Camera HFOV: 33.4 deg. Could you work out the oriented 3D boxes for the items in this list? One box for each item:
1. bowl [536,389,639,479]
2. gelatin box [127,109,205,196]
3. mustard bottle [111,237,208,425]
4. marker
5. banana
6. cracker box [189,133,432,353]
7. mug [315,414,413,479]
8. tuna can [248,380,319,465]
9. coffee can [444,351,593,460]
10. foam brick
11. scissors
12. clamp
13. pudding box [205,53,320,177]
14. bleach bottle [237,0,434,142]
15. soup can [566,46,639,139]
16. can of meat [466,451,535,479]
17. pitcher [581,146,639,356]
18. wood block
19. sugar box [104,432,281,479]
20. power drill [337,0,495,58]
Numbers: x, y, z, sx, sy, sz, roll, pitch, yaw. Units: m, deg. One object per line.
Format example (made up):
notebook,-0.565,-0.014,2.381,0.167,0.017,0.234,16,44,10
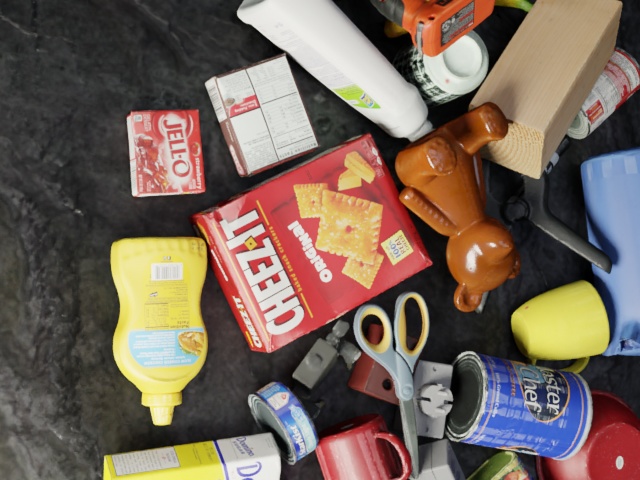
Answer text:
bowl,0.342,0.262,1.280,0.161,0.055,0.162,1,88,-21
gelatin box,-0.162,-0.092,1.121,0.073,0.030,0.089,-4,89,-21
mustard bottle,-0.164,0.093,1.097,0.096,0.058,0.191,-1,88,-27
marker,0.264,-0.080,1.285,0.020,0.020,0.121,44,74,-14
banana,0.155,-0.277,1.233,0.197,0.037,0.070,-14,48,-17
cracker box,-0.008,0.001,1.152,0.213,0.072,0.164,-27,97,-19
mug,0.050,0.236,1.143,0.093,0.117,0.081,-19,89,-43
tuna can,-0.038,0.192,1.125,0.033,0.086,0.086,-30,98,-21
coffee can,0.222,0.189,1.213,0.140,0.103,0.103,13,83,-19
foam brick,0.074,0.138,1.187,0.053,0.051,0.078,24,79,-18
scissors,0.075,0.153,1.149,0.096,0.016,0.202,9,84,-20
clamp,0.239,-0.030,1.238,0.165,0.036,0.210,-12,84,10
pudding box,-0.062,-0.135,1.157,0.090,0.039,0.113,-22,97,-20
bleach bottle,0.030,-0.191,1.172,0.250,0.103,0.068,40,78,-23
soup can,0.331,-0.178,1.289,0.102,0.069,0.068,-41,102,-17
can of meat,0.208,0.305,1.228,0.102,0.058,0.084,-39,98,-18
pitcher,0.390,0.014,1.280,0.145,0.149,0.243,-9,87,-2
wood block,0.254,-0.184,1.210,0.091,0.090,0.206,24,64,21
sugar box,-0.130,0.255,1.090,0.176,0.048,0.093,-4,122,-18
power drill,0.099,-0.291,1.165,0.184,0.057,0.188,-40,59,-17
